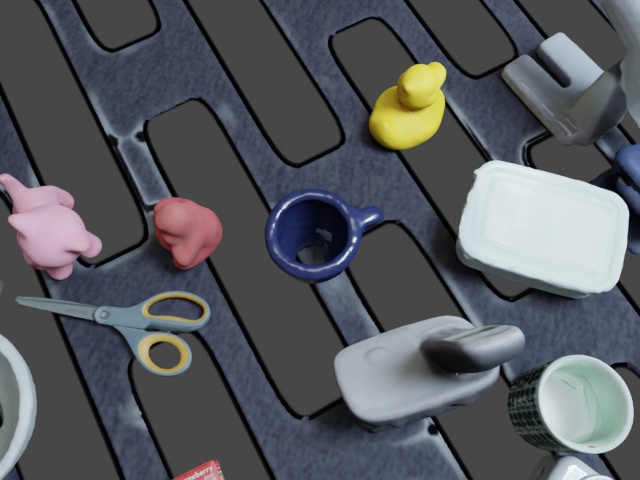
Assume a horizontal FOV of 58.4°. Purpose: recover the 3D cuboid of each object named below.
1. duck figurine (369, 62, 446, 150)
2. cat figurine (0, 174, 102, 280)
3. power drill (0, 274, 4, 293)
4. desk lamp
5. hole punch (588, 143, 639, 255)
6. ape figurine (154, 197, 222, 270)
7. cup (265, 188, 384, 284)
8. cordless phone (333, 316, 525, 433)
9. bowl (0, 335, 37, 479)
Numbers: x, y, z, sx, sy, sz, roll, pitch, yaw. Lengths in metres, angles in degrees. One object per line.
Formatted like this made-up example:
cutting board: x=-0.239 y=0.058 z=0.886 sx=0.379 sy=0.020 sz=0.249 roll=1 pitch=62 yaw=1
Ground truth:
duck figurine: x=0.102 y=-0.156 z=0.641 sx=0.105 sy=0.086 sz=0.077 roll=-43 pitch=76 yaw=-14
cat figurine: x=-0.274 y=-0.015 z=0.569 sx=0.067 sy=0.118 sz=0.127 roll=-39 pitch=75 yaw=-13
power drill: x=-0.384 y=0.018 z=0.508 sx=0.229 sy=0.208 sz=0.076 roll=28 pitch=73 yaw=9
desk lamp: x=0.310 y=-0.181 z=0.584 sx=0.118 sy=0.213 sz=0.203 roll=-34 pitch=74 yaw=-11
hole punch: x=0.358 y=-0.056 z=0.606 sx=0.101 sy=0.091 sz=0.108 roll=-27 pitch=73 yaw=-10
ape figurine: x=-0.142 y=-0.013 z=0.584 sx=0.076 sy=0.092 sz=0.078 roll=-5 pitch=71 yaw=-2
cup: x=0.005 y=0.002 z=0.579 sx=0.118 sy=0.095 sz=0.091 roll=-19 pitch=72 yaw=-7
cordless phone: x=0.089 y=0.107 z=0.496 sx=0.147 sy=0.185 sz=0.094 roll=-19 pitch=72 yaw=-7
bowl: x=-0.334 y=0.164 z=0.528 sx=0.167 sy=0.075 sz=0.167 roll=0 pitch=71 yaw=-1
